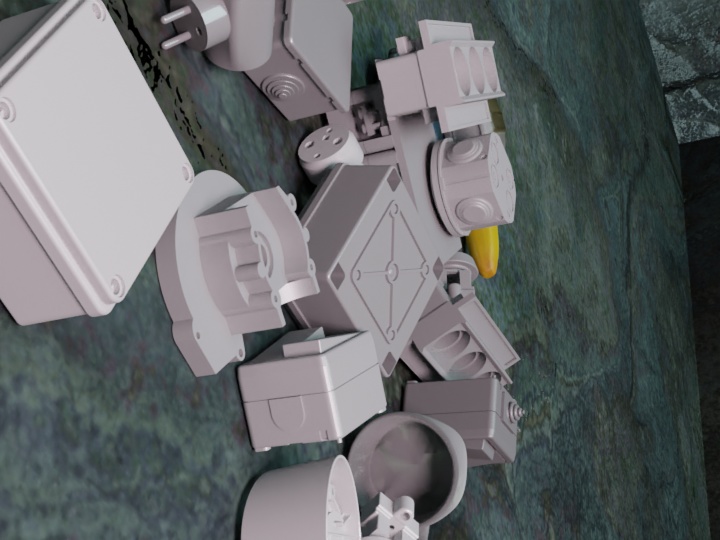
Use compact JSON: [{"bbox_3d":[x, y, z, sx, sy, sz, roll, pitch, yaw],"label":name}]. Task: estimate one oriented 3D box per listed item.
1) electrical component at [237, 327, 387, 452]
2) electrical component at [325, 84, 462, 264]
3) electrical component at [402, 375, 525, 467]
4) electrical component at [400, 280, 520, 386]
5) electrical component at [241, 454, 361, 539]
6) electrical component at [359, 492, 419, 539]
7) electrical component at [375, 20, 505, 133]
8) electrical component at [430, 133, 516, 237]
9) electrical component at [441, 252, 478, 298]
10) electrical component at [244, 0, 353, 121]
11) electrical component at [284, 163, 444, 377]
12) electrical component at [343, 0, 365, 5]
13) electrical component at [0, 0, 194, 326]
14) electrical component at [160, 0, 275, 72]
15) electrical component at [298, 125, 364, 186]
[{"bbox_3d":[-0.027,0.069,0.678,0.096,0.062,0.061,-20,99,-67],"label":"electrical component"},{"bbox_3d":[0.025,-0.074,0.860,0.089,0.062,0.150,-37,114,-65],"label":"electrical component"},{"bbox_3d":[0.088,0.127,0.879,0.061,0.096,0.061,49,41,-51],"label":"electrical component"},{"bbox_3d":[0.079,0.062,0.919,0.121,0.079,0.063,49,8,-51],"label":"electrical component"},{"bbox_3d":[-0.026,0.161,0.638,0.099,0.064,0.099,-10,90,-67],"label":"electrical component"},{"bbox_3d":[0.010,0.186,0.710,0.048,0.066,0.055,42,19,-12],"label":"electrical component"},{"bbox_3d":[0.061,-0.143,0.808,0.121,0.063,0.078,-28,106,-66],"label":"electrical component"},{"bbox_3d":[0.091,-0.069,0.863,0.080,0.051,0.080,-10,90,-67],"label":"electrical component"},{"bbox_3d":[0.084,0.017,0.977,0.066,0.048,0.055,86,4,-60],"label":"electrical component"},{"bbox_3d":[-0.046,-0.163,0.748,0.100,0.048,0.099,44,41,-54],"label":"electrical component"},{"bbox_3d":[0.000,0.000,0.744,0.108,0.056,0.108,-60,138,-32],"label":"electrical component"},{"bbox_3d":[-0.021,-0.250,0.851,0.079,0.043,0.077,-35,113,-65],"label":"electrical component"},{"bbox_3d":[-0.135,-0.050,0.481,0.108,0.056,0.108,-71,143,-49],"label":"electrical component"},{"bbox_3d":[-0.086,-0.155,0.641,0.079,0.043,0.077,-33,153,-29],"label":"electrical component"},{"bbox_3d":[-0.015,-0.072,0.788,0.045,0.045,0.055,-77,148,-43],"label":"electrical component"}]
